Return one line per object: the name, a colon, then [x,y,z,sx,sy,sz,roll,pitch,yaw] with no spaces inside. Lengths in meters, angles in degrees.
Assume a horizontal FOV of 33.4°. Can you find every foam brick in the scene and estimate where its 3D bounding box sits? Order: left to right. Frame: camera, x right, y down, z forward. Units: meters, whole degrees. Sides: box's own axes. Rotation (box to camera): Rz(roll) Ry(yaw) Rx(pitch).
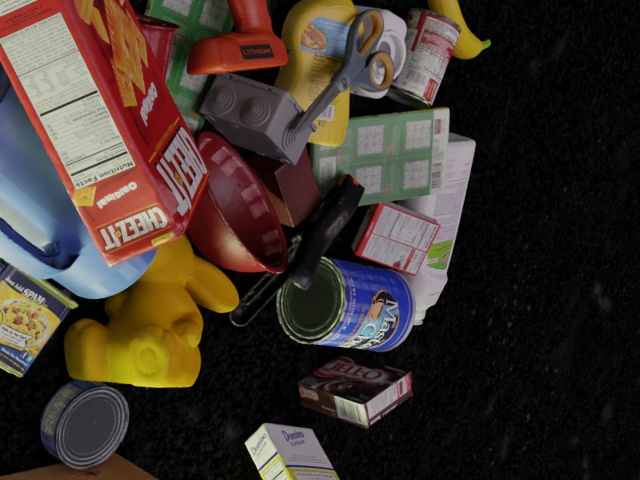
foam brick: [-0.040,-0.062,1.161,0.052,0.051,0.078,-41,132,-30]

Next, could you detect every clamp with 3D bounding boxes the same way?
clamp: [-0.008,0.001,1.161,0.036,0.165,0.209,43,63,-11]

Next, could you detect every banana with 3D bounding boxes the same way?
banana: [0.161,-0.288,1.318,0.197,0.037,0.069,56,45,-45]

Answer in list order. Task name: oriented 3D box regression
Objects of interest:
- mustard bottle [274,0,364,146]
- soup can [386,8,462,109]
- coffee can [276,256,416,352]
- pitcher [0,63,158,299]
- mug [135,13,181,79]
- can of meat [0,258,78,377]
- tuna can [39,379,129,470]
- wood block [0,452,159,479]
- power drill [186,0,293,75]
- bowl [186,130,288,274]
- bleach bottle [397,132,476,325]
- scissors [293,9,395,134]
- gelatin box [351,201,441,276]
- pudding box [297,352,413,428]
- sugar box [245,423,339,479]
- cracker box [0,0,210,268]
mustard bottle: [0.000,-0.201,1.146,0.096,0.058,0.192,6,100,-36]
soup can: [0.119,-0.215,1.270,0.068,0.069,0.102,25,86,-50]
coffee can: [0.032,0.076,1.257,0.140,0.103,0.103,13,95,-50]
pitcher: [-0.235,-0.043,0.881,0.149,0.145,0.242,-60,142,-18]
mug: [-0.187,-0.159,0.937,0.117,0.093,0.081,8,105,-19]
can of meat: [-0.277,0.063,0.935,0.084,0.058,0.102,-57,138,-13]
tuna can: [-0.232,0.179,1.049,0.085,0.034,0.086,-21,119,-43]
wood block: [-0.260,0.274,1.010,0.205,0.091,0.090,-4,107,-48]
power drill: [-0.095,-0.250,0.989,0.184,0.057,0.188,-14,102,-48]
bowl: [-0.097,-0.027,1.067,0.055,0.162,0.162,-28,139,15]
bleach bottle: [0.134,-0.011,1.372,0.102,0.068,0.251,-8,113,-45]
scissors: [0.032,-0.155,1.109,0.096,0.016,0.201,53,50,-40]
gelatin box: [0.093,-0.004,1.310,0.089,0.030,0.073,19,106,-18]
pudding box: [0.042,0.181,1.301,0.089,0.114,0.039,-29,121,-40]
sugar box: [-0.012,0.297,1.240,0.093,0.176,0.048,19,118,-48]
cracker box: [-0.164,-0.109,0.824,0.164,0.072,0.213,-83,150,-70]
